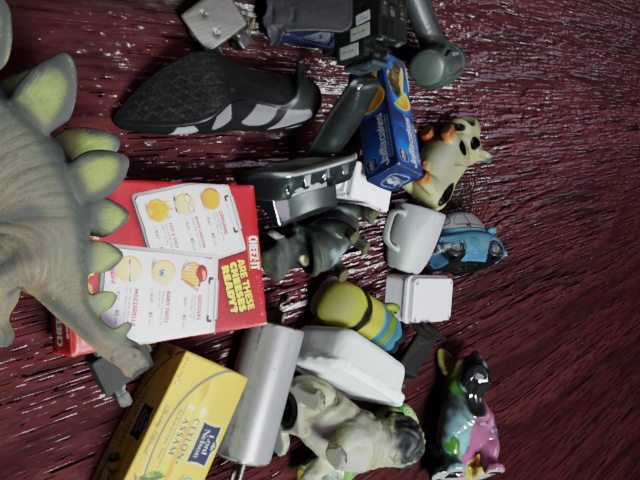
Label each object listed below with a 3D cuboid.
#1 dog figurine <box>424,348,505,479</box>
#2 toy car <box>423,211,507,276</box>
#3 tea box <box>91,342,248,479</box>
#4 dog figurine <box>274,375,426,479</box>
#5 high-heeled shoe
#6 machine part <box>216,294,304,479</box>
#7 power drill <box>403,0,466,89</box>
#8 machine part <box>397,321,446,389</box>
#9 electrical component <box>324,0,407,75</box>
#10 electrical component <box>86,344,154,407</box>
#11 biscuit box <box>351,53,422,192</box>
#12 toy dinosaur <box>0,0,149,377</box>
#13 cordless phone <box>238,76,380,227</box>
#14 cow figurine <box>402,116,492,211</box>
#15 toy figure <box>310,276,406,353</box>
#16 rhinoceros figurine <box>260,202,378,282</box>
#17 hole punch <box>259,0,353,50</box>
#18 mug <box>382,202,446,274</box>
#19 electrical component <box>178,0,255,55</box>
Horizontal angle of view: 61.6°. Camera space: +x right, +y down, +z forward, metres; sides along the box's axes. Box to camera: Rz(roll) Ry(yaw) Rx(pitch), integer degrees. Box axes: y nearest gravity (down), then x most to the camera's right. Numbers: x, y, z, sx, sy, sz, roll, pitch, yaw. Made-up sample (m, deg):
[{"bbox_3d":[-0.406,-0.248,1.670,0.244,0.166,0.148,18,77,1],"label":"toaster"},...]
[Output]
[{"bbox_3d":[0.251,0.308,0.963,0.108,0.191,0.219,7,59,-7],"label":"dog figurine"},{"bbox_3d":[0.240,0.003,0.943,0.161,0.109,0.103,5,66,-31],"label":"toy car"},{"bbox_3d":[-0.165,0.211,0.599,0.098,0.068,0.169,34,69,-38],"label":"tea box"},{"bbox_3d":[0.041,0.246,0.738,0.190,0.121,0.172,3,52,-44],"label":"dog figurine"},{"bbox_3d":[-0.112,-0.154,0.645,0.249,0.145,0.086,-18,77,-12],"label":"high-heeled shoe"},{"bbox_3d":[-0.077,0.185,0.673,0.079,0.079,0.243,23,77,-41],"label":"machine part"},{"bbox_3d":[0.170,-0.342,0.849,0.232,0.086,0.207,-54,130,-53],"label":"power drill"},{"bbox_3d":[0.142,0.193,0.867,0.084,0.039,0.138,17,114,-36],"label":"machine part"},{"bbox_3d":[0.060,-0.299,0.736,0.058,0.115,0.134,-2,95,-38],"label":"electrical component"},{"bbox_3d":[-0.213,0.131,0.580,0.063,0.021,0.093,-30,112,-38],"label":"electrical component"},{"bbox_3d":[0.093,-0.171,0.764,0.059,0.063,0.202,17,58,-42],"label":"biscuit box"},{"bbox_3d":[-0.280,-0.079,0.423,0.198,0.105,0.471,-42,104,-19],"label":"toy dinosaur"},{"bbox_3d":[-0.005,-0.113,0.644,0.146,0.184,0.089,-21,65,-41],"label":"cordless phone"},{"bbox_3d":[0.221,-0.135,0.916,0.127,0.086,0.195,47,65,-35],"label":"cow figurine"},{"bbox_3d":[0.064,0.112,0.787,0.180,0.089,0.082,37,61,-35],"label":"toy figure"},{"bbox_3d":[-0.001,-0.002,0.709,0.190,0.112,0.073,-35,144,-49],"label":"rhinoceros figurine"},{"bbox_3d":[-0.021,-0.311,0.693,0.116,0.092,0.142,0,97,-9],"label":"hole punch"},{"bbox_3d":[0.141,-0.002,0.857,0.109,0.081,0.107,11,94,-47],"label":"mug"},{"bbox_3d":[-0.119,-0.258,0.627,0.078,0.045,0.102,-43,121,1],"label":"electrical component"}]
